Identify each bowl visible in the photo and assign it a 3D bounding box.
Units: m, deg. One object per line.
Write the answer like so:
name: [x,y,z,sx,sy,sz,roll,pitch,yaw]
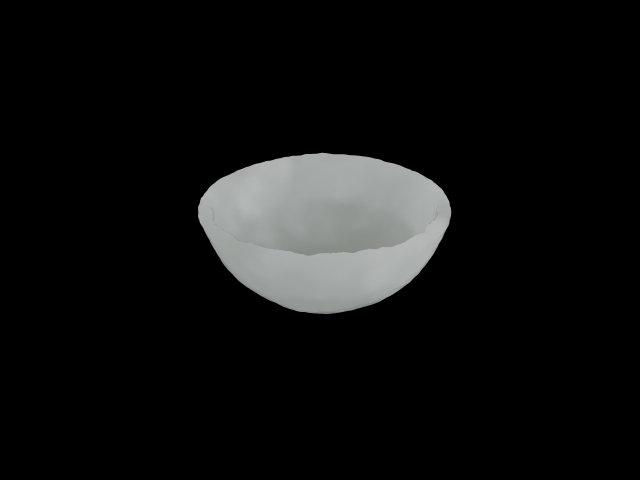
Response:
bowl: [0.004,0.001,0.400,0.167,0.075,0.167,0,29,0]
